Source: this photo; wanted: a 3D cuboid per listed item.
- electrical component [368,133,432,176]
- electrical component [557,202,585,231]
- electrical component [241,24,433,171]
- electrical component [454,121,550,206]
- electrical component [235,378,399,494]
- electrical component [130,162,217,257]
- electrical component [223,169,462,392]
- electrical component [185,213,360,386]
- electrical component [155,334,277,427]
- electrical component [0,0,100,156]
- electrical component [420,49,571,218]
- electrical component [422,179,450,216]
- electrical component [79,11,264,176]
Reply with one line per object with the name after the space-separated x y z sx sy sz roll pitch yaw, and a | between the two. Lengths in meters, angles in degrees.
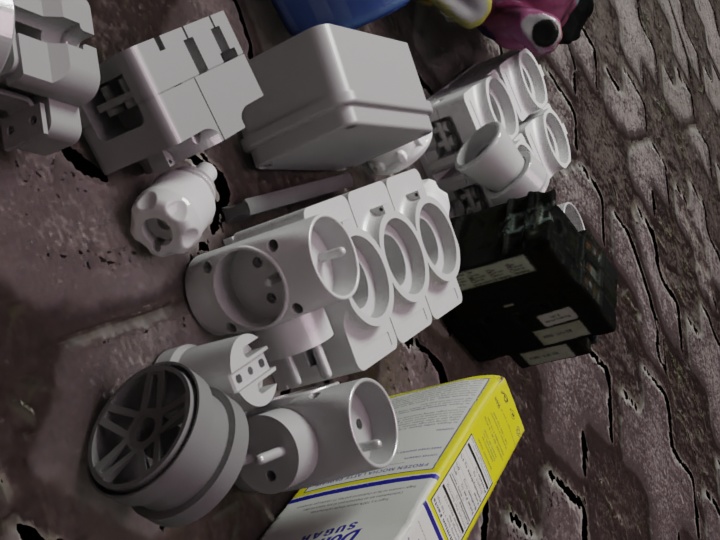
0.015 -0.098 0.722 0.062 0.048 0.048 52 35 -21 | electrical component
0.129 -0.014 0.836 0.044 0.077 0.079 63 31 -17 | electrical component
-0.015 -0.098 0.635 0.113 0.078 0.057 -8 79 -60 | electrical component
0.101 -0.071 0.764 0.055 0.045 0.045 40 40 -21 | electrical component
-0.034 0.082 0.509 0.079 0.077 0.044 -9 83 -60 | electrical component
-0.086 -0.034 0.525 0.035 0.035 0.061 59 30 -22 | electrical component
0.000 0.000 0.625 0.150 0.062 0.089 -27 99 -60 | electrical component
-0.038 0.020 0.535 0.044 0.077 0.079 -33 104 -60 | electrical component
-0.067 0.051 0.500 0.040 0.046 0.040 35 46 -47 | electrical component
-0.146 -0.090 0.431 0.057 0.058 0.078 10 67 -61 | electrical component
0.113 -0.110 0.876 0.105 0.060 0.186 65 30 -13 | electrical component
0.038 -0.027 0.723 0.043 0.043 0.062 42 42 -42 | electrical component
-0.093 -0.084 0.524 0.055 0.050 0.089 65 30 -13 | electrical component
